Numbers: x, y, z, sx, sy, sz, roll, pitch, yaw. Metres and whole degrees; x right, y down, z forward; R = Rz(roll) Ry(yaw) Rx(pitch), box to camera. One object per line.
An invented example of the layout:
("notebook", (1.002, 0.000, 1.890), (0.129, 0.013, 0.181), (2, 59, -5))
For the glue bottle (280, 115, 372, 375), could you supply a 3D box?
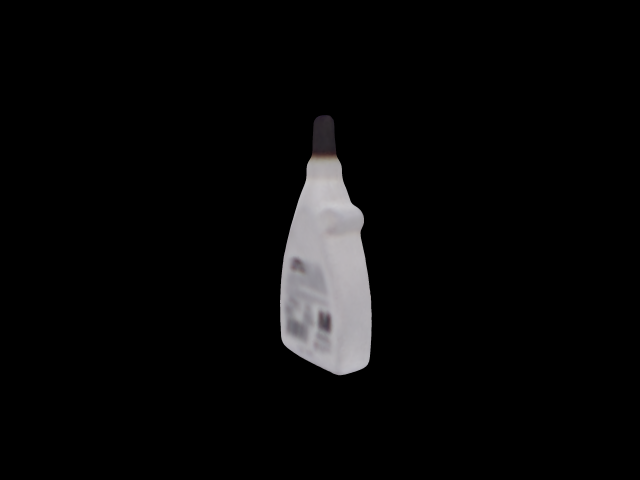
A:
("glue bottle", (0.004, 0.001, 0.400), (0.037, 0.173, 0.077), (-11, 17, -37))
